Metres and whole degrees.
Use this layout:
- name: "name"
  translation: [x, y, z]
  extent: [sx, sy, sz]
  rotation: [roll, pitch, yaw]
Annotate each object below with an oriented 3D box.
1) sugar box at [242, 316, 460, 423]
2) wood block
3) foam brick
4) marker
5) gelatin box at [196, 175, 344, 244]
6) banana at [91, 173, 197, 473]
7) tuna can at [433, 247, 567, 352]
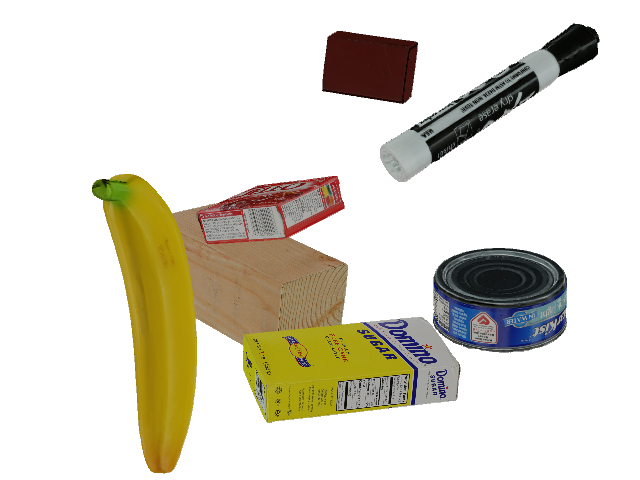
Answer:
- name: "sugar box"
  translation: [0.026, 0.112, 0.952]
  extent: [0.176, 0.048, 0.093]
  rotation: [-7, 27, -14]
- name: "wood block"
  translation: [-0.079, 0.040, 1.100]
  extent: [0.090, 0.090, 0.206]
  rotation: [-15, 29, -43]
- name: "foam brick"
  translation: [0.045, -0.159, 0.974]
  extent: [0.078, 0.051, 0.053]
  rotation: [11, 19, 11]
- name: "marker"
  translation: [0.079, -0.065, 0.483]
  extent: [0.121, 0.020, 0.020]
  rotation: [-33, 11, -17]
- name: "gelatin box"
  translation: [-0.039, -0.024, 0.816]
  extent: [0.089, 0.030, 0.073]
  rotation: [-3, 16, 42]
- name: "banana"
  translation: [-0.098, 0.039, 0.606]
  extent: [0.037, 0.198, 0.069]
  rotation: [7, 33, 22]
- name: "tuna can"
  translation: [0.115, 0.036, 0.685]
  extent: [0.086, 0.034, 0.086]
  rotation: [-3, 24, 1]
